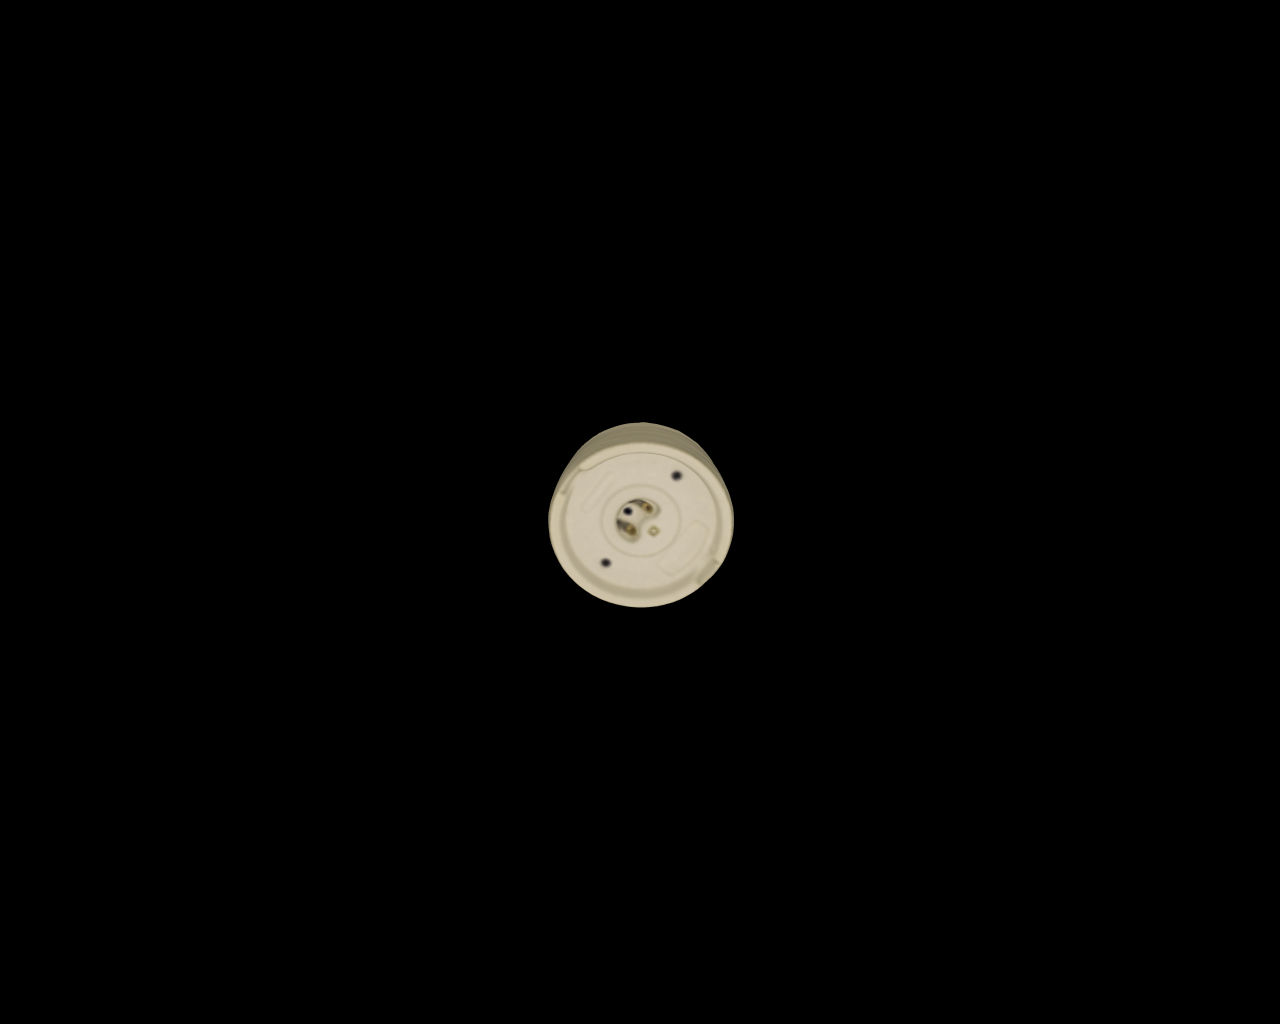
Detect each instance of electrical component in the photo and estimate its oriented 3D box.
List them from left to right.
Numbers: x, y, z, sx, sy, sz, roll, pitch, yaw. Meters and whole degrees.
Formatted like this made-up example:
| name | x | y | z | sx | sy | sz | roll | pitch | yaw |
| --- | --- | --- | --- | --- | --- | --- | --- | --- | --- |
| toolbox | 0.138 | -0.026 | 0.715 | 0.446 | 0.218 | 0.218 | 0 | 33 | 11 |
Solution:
| name | x | y | z | sx | sy | sz | roll | pitch | yaw |
| --- | --- | --- | --- | --- | --- | --- | --- | --- | --- |
| electrical component | 0.001 | -0.003 | 0.650 | 0.108 | 0.108 | 0.060 | 0 | 24 | 0 |
